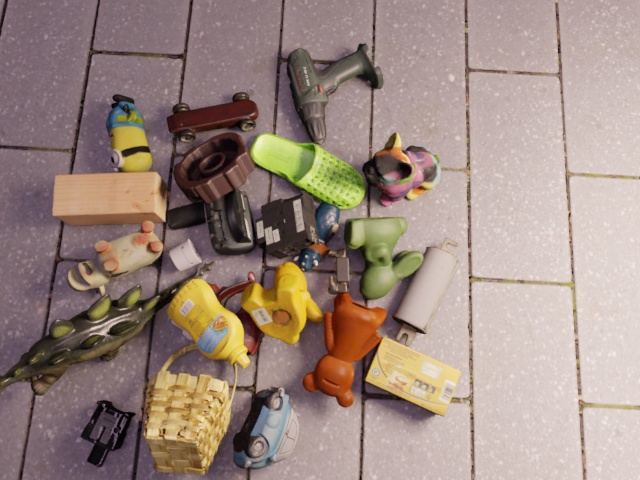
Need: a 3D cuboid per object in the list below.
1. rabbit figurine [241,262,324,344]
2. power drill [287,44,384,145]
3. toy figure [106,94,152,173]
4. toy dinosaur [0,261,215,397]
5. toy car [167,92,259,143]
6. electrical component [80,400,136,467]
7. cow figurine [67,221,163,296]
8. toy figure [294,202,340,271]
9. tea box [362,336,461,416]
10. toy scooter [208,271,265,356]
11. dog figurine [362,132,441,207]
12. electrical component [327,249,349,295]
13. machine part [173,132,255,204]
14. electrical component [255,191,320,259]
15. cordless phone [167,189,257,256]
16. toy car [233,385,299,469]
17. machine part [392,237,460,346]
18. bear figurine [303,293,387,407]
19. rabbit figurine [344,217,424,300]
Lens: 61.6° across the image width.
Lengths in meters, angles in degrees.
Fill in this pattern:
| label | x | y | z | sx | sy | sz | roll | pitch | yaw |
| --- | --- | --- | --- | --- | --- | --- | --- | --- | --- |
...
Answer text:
| label | x | y | z | sx | sy | sz | roll | pitch | yaw |
| --- | --- | --- | --- | --- | --- | --- | --- | --- | --- |
| rabbit figurine | -0.058 | 0.114 | 1.071 | 0.122 | 0.173 | 0.162 | -30 | 113 | 18 |
| power drill | 0.036 | -0.343 | 1.216 | 0.207 | 0.086 | 0.232 | -24 | 75 | 1 |
| toy figure | -0.419 | -0.226 | 1.176 | 0.089 | 0.082 | 0.180 | -7 | 75 | -1 |
| toy dinosaur | -0.406 | 0.167 | 1.023 | 0.471 | 0.198 | 0.105 | -36 | 90 | -40 |
| toy car | -0.238 | -0.271 | 1.202 | 0.202 | 0.053 | 0.089 | -15 | 73 | -8 |
| electrical component | -0.423 | 0.380 | 1.049 | 0.075 | 0.047 | 0.119 | 25 | 76 | 6 |
| cow figurine | -0.421 | 0.044 | 1.102 | 0.195 | 0.127 | 0.085 | -28 | 79 | -22 |
| toy figure | -0.002 | -0.004 | 1.140 | 0.057 | 0.064 | 0.154 | 26 | 80 | -33 |
| tea box | 0.180 | 0.271 | 1.071 | 0.170 | 0.068 | 0.098 | 25 | 77 | 6 |
| toy scooter | -0.163 | 0.141 | 1.097 | 0.135 | 0.075 | 0.184 | -38 | 75 | -10 |
| dog figurine | 0.174 | -0.150 | 1.096 | 0.192 | 0.219 | 0.108 | -19 | 81 | -4 |
| electrical component | 0.038 | 0.064 | 1.113 | 0.045 | 0.078 | 0.102 | -1 | 77 | 0 |
| machine part | -0.222 | -0.151 | 1.130 | 0.179 | 0.056 | 0.179 | -15 | 42 | 13 |
| electrical component | -0.072 | -0.027 | 1.122 | 0.134 | 0.058 | 0.115 | -18 | 64 | 25 |
| cordless phone | -0.236 | -0.029 | 1.142 | 0.184 | 0.088 | 0.146 | -14 | 77 | 7 |
| toy car | -0.095 | 0.370 | 1.036 | 0.103 | 0.109 | 0.161 | 34 | 65 | -17 |
| machine part | 0.219 | 0.103 | 1.108 | 0.079 | 0.079 | 0.243 | 27 | 79 | 5 |
| bear figurine | 0.051 | 0.218 | 1.073 | 0.120 | 0.132 | 0.195 | 19 | 96 | 7 |
| rabbit figurine | 0.125 | 0.038 | 1.121 | 0.159 | 0.121 | 0.170 | -3 | 95 | -8 |
